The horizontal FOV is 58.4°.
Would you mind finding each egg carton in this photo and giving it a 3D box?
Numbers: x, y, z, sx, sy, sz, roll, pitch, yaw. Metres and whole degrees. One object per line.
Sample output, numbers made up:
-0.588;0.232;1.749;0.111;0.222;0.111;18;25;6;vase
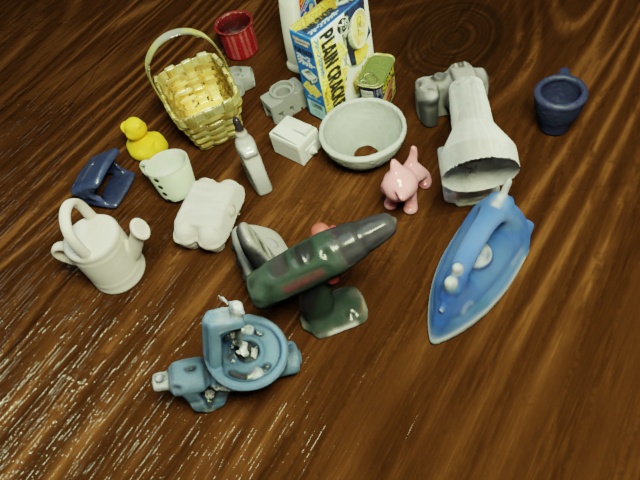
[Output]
-0.203;-0.048;1.062;0.107;0.069;0.150;6;57;16;egg carton

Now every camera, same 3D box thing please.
0.263;-0.265;1.098;0.143;0.101;0.136;-11;54;4;camera

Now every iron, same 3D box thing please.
0.234;0.029;0.875;0.118;0.142;0.259;25;64;26;iron

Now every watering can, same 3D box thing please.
-0.380;0.001;0.987;0.173;0.194;0.100;-27;55;-7;watering can

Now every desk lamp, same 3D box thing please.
0.249;-0.147;0.949;0.118;0.214;0.203;-7;55;7;desk lamp

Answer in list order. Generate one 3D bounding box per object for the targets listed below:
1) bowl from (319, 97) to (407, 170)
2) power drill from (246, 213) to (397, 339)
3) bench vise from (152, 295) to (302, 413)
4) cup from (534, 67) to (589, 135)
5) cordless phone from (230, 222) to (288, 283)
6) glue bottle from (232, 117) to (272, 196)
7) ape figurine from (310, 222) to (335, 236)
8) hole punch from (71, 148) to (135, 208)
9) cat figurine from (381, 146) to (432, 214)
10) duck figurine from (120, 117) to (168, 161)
0.084;-0.191;1.099;0.167;0.075;0.167;-5;55;8;bowl
0.013;0.060;0.857;0.229;0.209;0.075;-21;54;-3;power drill
-0.139;0.170;0.805;0.207;0.220;0.121;-33;56;-11;bench vise
0.438;-0.250;1.055;0.091;0.095;0.118;9;58;18;cup
-0.101;0.009;0.930;0.094;0.185;0.147;-27;55;-7;cordless phone
-0.132;-0.162;1.062;0.037;0.173;0.078;-27;55;-7;glue bottle
0.009;0.003;0.969;0.078;0.092;0.076;-28;55;-8;ape figurine
-0.447;-0.126;1.153;0.101;0.091;0.109;7;58;16;hole punch
0.147;-0.107;1.001;0.067;0.118;0.128;16;61;22;cat figurine
-0.375;-0.218;1.205;0.104;0.086;0.077;24;64;25;duck figurine
